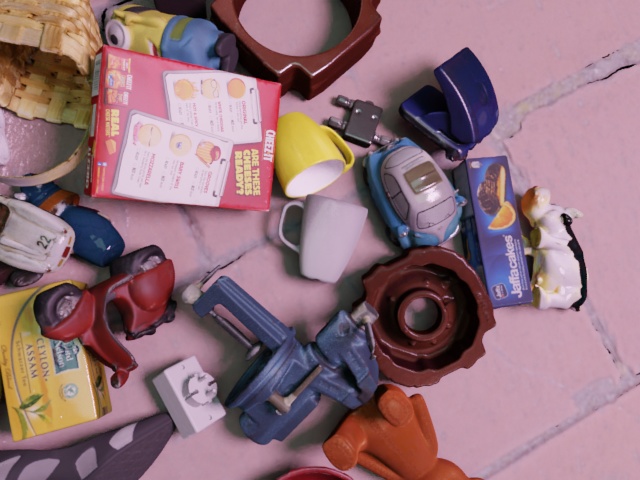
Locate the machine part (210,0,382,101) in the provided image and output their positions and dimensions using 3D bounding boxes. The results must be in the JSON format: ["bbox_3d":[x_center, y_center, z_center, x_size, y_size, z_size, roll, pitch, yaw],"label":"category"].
[{"bbox_3d":[-0.032,-0.312,0.742,0.201,0.087,0.201,-43,86,-9],"label":"machine part"}]

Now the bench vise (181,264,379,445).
[{"bbox_3d":[-0.053,0.120,0.630,0.240,0.129,0.223,42,114,-2],"label":"bench vise"}]

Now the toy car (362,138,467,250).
[{"bbox_3d":[0.128,-0.066,0.707,0.109,0.103,0.161,-26,86,-10],"label":"toy car"}]

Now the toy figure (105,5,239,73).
[{"bbox_3d":[-0.194,-0.258,0.710,0.180,0.089,0.082,12,118,11],"label":"toy figure"}]

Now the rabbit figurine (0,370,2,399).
[{"bbox_3d":[-0.465,0.191,0.622,0.173,0.122,0.162,-12,91,7],"label":"rabbit figurine"}]

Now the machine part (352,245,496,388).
[{"bbox_3d":[0.129,0.093,0.682,0.179,0.056,0.179,0,95,0],"label":"machine part"}]

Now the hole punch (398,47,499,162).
[{"bbox_3d":[0.187,-0.183,0.716,0.116,0.092,0.142,42,44,4],"label":"hole punch"}]

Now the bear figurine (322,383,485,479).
[{"bbox_3d":[0.109,0.272,0.638,0.120,0.132,0.196,-38,80,7],"label":"bear figurine"}]

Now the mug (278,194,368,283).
[{"bbox_3d":[-0.001,-0.002,0.696,0.110,0.081,0.107,12,89,-6],"label":"mug"}]

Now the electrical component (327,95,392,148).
[{"bbox_3d":[0.061,-0.166,0.757,0.094,0.021,0.063,21,79,-1],"label":"electrical component"}]

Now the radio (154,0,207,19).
[{"bbox_3d":[-0.200,-0.430,0.723,0.073,0.131,0.229,-7,81,-9],"label":"radio"}]

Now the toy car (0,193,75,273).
[{"bbox_3d":[-0.385,-0.023,0.628,0.202,0.056,0.073,23,86,3],"label":"toy car"}]

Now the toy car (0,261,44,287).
[{"bbox_3d":[-0.440,0.054,0.661,0.202,0.053,0.089,-35,80,-13],"label":"toy car"}]

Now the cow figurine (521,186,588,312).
[{"bbox_3d":[0.320,0.011,0.727,0.098,0.068,0.167,4,84,-10],"label":"cow figurine"}]

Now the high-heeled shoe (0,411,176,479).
[{"bbox_3d":[-0.305,0.254,0.647,0.249,0.086,0.145,-32,52,-27],"label":"high-heeled shoe"}]

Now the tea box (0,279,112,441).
[{"bbox_3d":[-0.323,0.141,0.649,0.098,0.068,0.169,-15,81,-7],"label":"tea box"}]

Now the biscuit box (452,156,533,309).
[{"bbox_3d":[0.231,-0.009,0.726,0.063,0.059,0.202,-6,81,-6],"label":"biscuit box"}]

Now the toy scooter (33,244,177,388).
[{"bbox_3d":[-0.232,0.091,0.636,0.075,0.184,0.135,-18,100,36],"label":"toy scooter"}]

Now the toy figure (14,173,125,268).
[{"bbox_3d":[-0.320,-0.026,0.683,0.154,0.064,0.057,38,117,7],"label":"toy figure"}]
